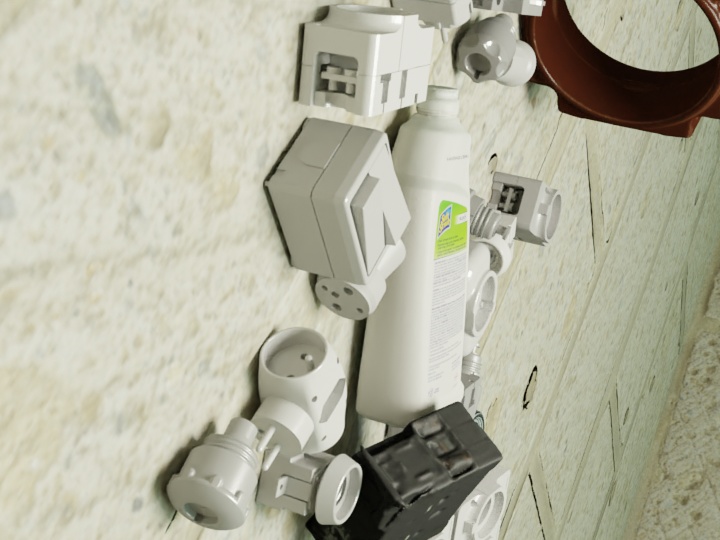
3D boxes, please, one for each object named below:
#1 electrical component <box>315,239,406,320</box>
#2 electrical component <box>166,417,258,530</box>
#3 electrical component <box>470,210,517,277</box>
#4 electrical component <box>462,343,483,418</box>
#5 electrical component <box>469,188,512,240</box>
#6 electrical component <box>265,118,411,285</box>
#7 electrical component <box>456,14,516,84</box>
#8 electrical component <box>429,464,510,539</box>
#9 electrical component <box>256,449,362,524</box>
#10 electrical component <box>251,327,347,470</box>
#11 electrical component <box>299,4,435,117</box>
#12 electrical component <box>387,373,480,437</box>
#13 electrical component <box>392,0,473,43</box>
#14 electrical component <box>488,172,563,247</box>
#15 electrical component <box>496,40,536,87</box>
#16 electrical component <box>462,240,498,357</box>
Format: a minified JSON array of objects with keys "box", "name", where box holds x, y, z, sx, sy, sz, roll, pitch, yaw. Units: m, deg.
[{"box":[0.000,0.000,0.726,0.055,0.045,0.045,-59,152,-34],"name":"electrical component"},{"box":[-0.078,0.114,0.616,0.048,0.048,0.062,79,27,-45],"name":"electrical component"},{"box":[0.118,-0.021,0.986,0.055,0.048,0.066,-53,149,-57],"name":"electrical component"},{"box":[0.097,0.106,1.016,0.040,0.040,0.078,41,65,-65],"name":"electrical component"},{"box":[0.083,-0.045,0.856,0.040,0.078,0.040,-59,167,-23],"name":"electrical component"},{"box":[-0.009,-0.036,0.664,0.061,0.061,0.096,-61,153,-32],"name":"electrical component"},{"box":[0.105,-0.182,0.864,0.043,0.043,0.062,80,32,-45],"name":"electrical component"},{"box":[0.060,0.244,0.941,0.186,0.060,0.105,-23,126,-50],"name":"electrical component"},{"box":[-0.032,0.142,0.721,0.066,0.055,0.048,-6,109,-66],"name":"electrical component"},{"box":[-0.044,0.090,0.679,0.079,0.043,0.077,-57,151,-37],"name":"electrical component"},{"box":[0.006,-0.130,0.656,0.089,0.050,0.055,-30,130,-60],"name":"electrical component"},{"box":[0.064,0.124,0.939,0.089,0.050,0.055,-21,123,-63],"name":"electrical component"},{"box":[0.058,-0.192,0.742,0.065,0.047,0.076,-62,154,-29],"name":"electrical component"},{"box":[0.164,-0.058,1.054,0.089,0.056,0.050,26,79,-67],"name":"electrical component"},{"box":[0.123,-0.177,0.914,0.046,0.040,0.040,-8,111,-60],"name":"electrical component"},{"box":[0.077,0.022,0.898,0.053,0.059,0.095,-47,144,-48],"name":"electrical component"}]
